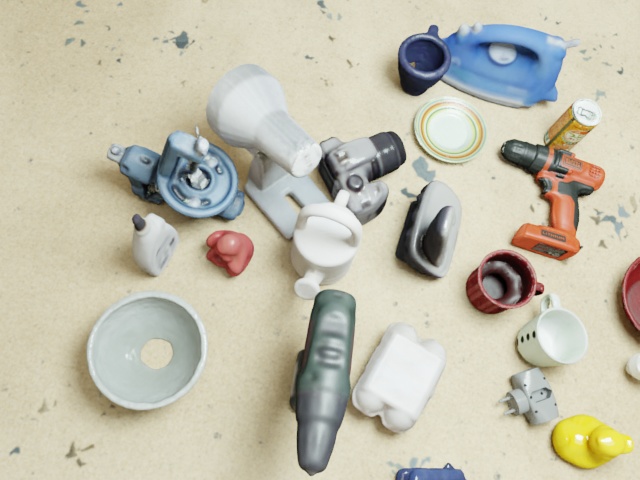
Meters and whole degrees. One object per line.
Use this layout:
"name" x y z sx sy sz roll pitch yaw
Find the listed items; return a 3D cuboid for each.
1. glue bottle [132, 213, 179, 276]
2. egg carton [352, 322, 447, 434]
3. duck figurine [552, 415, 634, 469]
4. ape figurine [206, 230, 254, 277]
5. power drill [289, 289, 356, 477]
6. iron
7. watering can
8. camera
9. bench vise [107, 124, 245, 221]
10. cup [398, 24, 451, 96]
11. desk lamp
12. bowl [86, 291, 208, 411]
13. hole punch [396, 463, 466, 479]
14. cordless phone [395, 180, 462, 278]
"glue bottle" -0.246 -0.004 0.831 0.037 0.173 0.078 26 72 4
"egg carton" 0.120 0.204 0.851 0.107 0.069 0.150 30 72 5
"duck figurine" 0.403 0.295 0.838 0.104 0.086 0.077 6 72 -3
"ape figurine" -0.138 0.014 0.878 0.076 0.092 0.078 -17 74 -10
"power drill" 0.003 0.190 0.772 0.075 0.208 0.230 9 71 -2
"iron" 0.311 -0.329 1.003 0.258 0.141 0.119 12 71 -1
"watering can" 0.010 0.004 0.840 0.101 0.194 0.173 0 72 -5
"camera" 0.080 -0.117 0.935 0.137 0.101 0.143 -25 76 -12
"bench vise" -0.218 -0.098 0.840 0.207 0.220 0.121 1 72 -4
"cup" 0.178 -0.311 1.010 0.091 0.095 0.118 18 71 1
"desk lamp" -0.068 -0.134 0.868 0.118 0.213 0.203 -39 79 -15
"bowl" -0.242 0.162 0.830 0.167 0.075 0.167 2 72 -5
"hole punch" 0.160 0.367 0.790 0.101 0.091 0.108 3 72 -4
"cordless phone" 0.186 -0.031 0.872 0.094 0.185 0.148 15 71 0
